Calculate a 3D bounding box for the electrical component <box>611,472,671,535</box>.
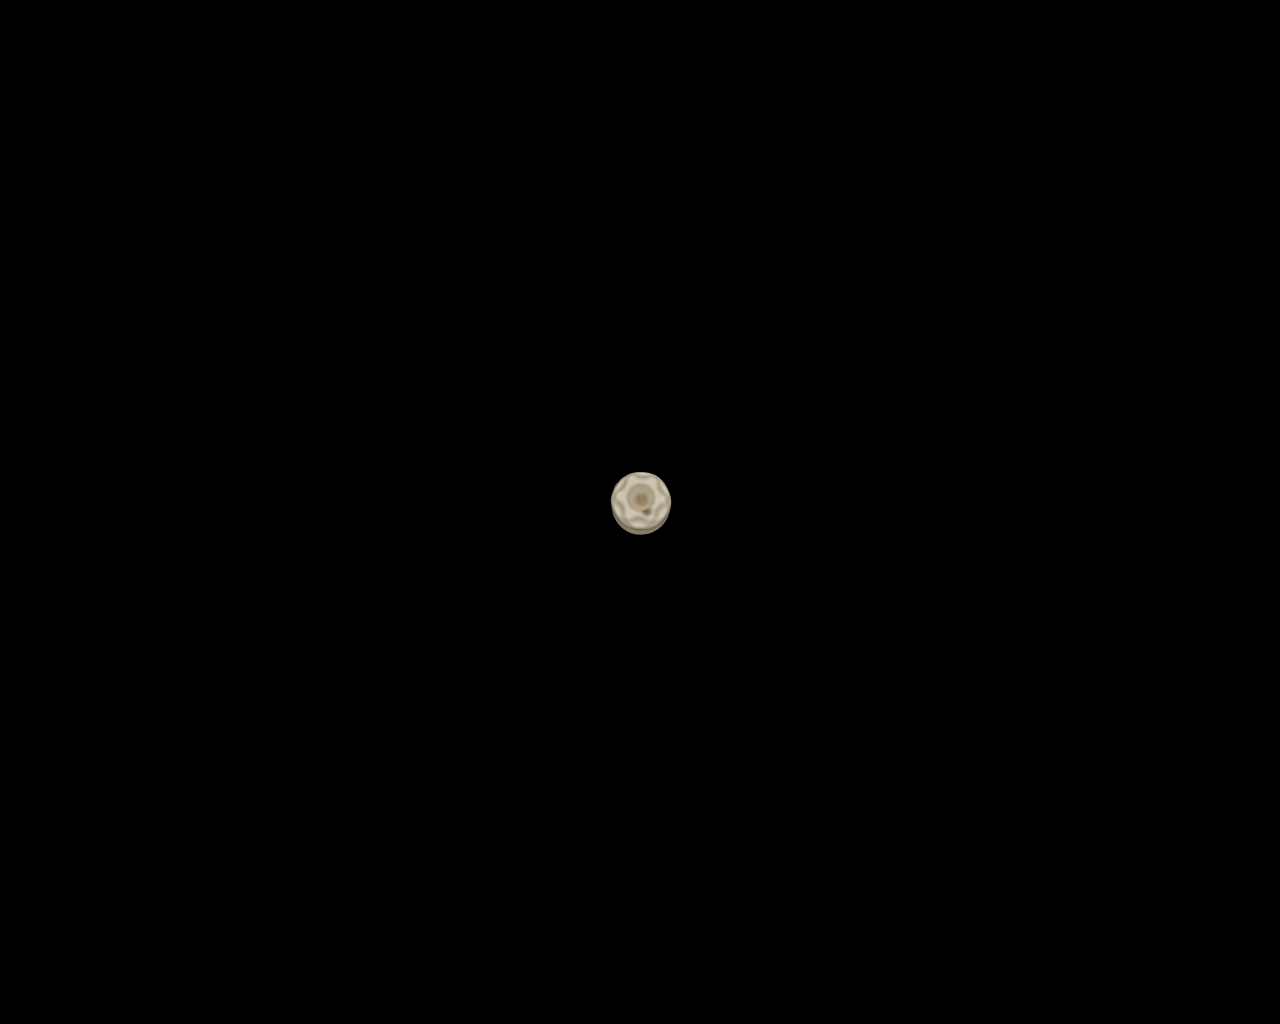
[{"bbox_3d":[0.001,-0.003,0.650,0.035,0.035,0.061,0,-12,0],"label":"electrical component"}]
